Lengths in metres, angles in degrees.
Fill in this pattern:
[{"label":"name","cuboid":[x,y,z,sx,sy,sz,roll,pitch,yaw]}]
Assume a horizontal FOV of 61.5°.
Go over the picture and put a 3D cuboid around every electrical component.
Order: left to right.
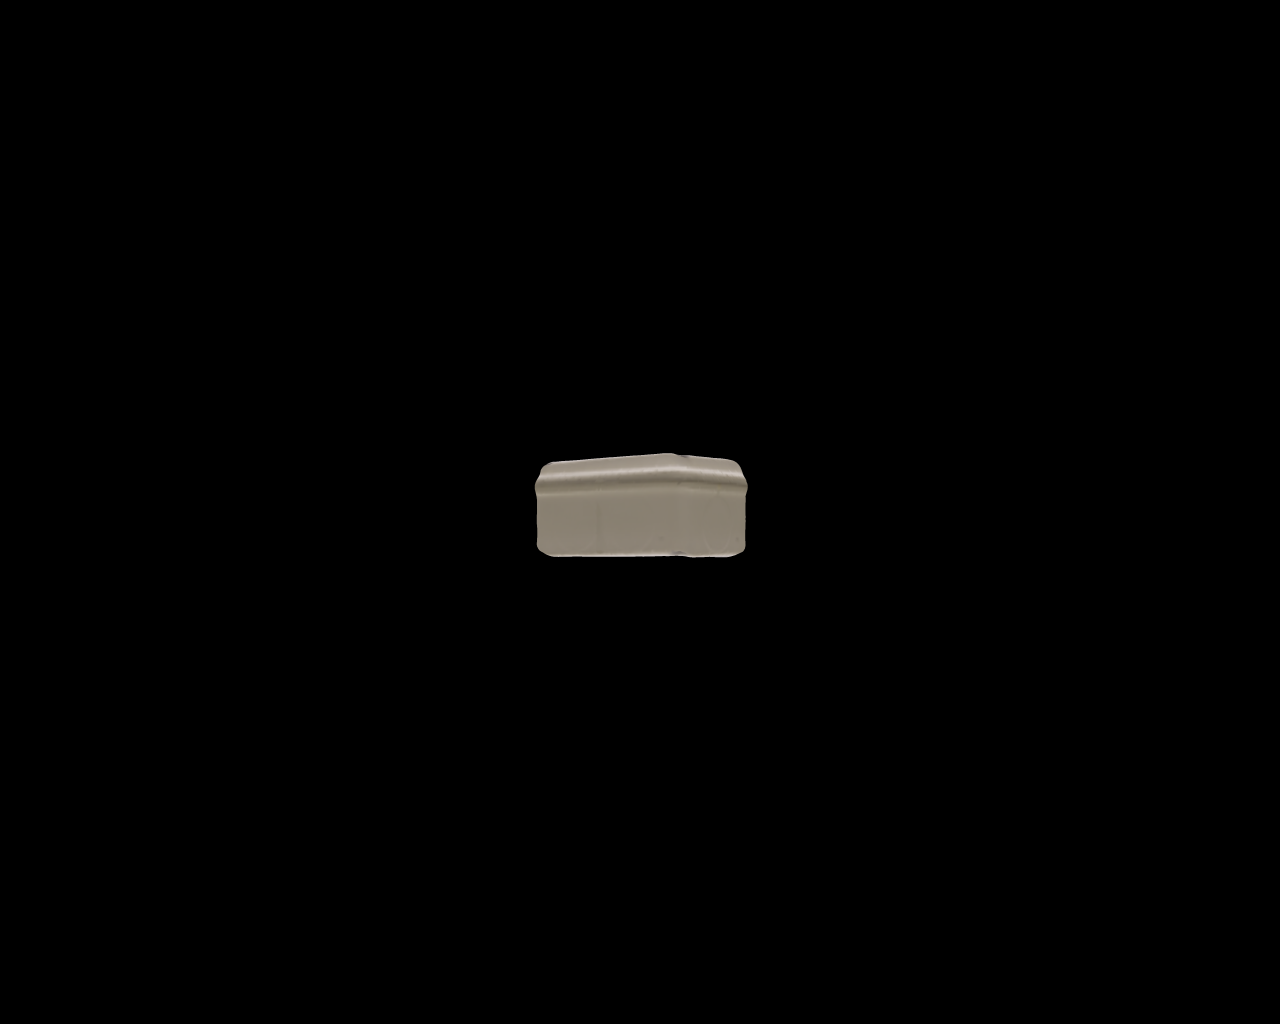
[{"label":"electrical component","cuboid":[0.001,-0.003,0.650,0.113,0.057,0.078,-1,-2,34]}]
